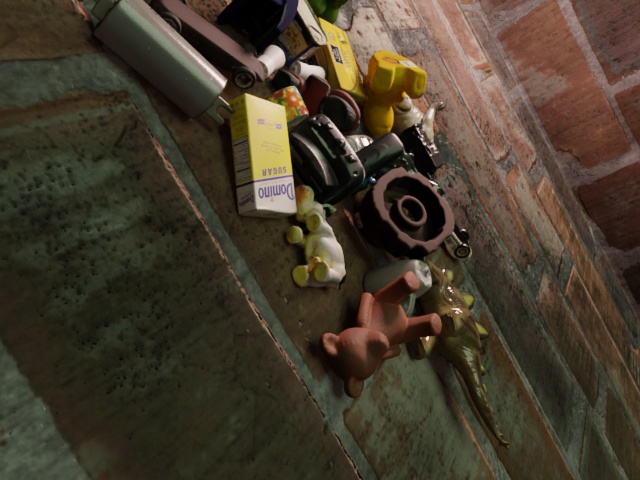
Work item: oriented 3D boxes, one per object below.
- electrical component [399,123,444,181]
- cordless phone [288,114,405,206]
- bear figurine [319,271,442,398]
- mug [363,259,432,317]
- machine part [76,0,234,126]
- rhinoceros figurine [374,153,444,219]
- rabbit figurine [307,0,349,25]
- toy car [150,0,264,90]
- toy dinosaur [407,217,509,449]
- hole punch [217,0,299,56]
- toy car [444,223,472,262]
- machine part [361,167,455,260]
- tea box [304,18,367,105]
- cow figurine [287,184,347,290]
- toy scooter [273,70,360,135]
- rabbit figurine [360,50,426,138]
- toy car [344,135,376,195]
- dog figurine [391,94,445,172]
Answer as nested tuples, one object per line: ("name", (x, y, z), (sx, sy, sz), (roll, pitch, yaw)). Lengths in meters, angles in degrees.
("electrical component", (0.203, -0.175, 1.187), (0.058, 0.115, 0.134), (-27, 89, -53))
("cordless phone", (0.044, -0.158, 0.909), (0.184, 0.088, 0.146), (-32, 81, -16))
("bear figurine", (0.093, 0.145, 0.835), (0.120, 0.132, 0.196), (61, 29, 0))
("mug", (0.142, 0.085, 0.950), (0.080, 0.107, 0.109), (32, 44, -35))
("machine part", (-0.213, -0.248, 0.729), (0.243, 0.079, 0.079), (41, 41, -29))
("rhinoceros figurine", (0.166, -0.128, 1.109), (0.190, 0.112, 0.073), (36, 44, -4))
("rabbit figurine", (-0.009, -0.510, 1.119), (0.170, 0.159, 0.121), (20, 42, -64))
("toy car", (-0.174, -0.307, 0.840), (0.202, 0.053, 0.089), (28, 37, -35))
("toy dinosaur", (0.256, 0.172, 1.043), (0.198, 0.105, 0.471), (10, 60, -49))
("hole punch", (-0.094, -0.381, 0.928), (0.116, 0.142, 0.092), (-43, 102, -40))
("toy car", (0.298, -0.029, 1.270), (0.201, 0.056, 0.073), (48, 31, -24))
("machine part", (0.159, -0.046, 0.985), (0.179, 0.056, 0.179), (14, 57, -24))
("tea box", (0.025, -0.360, 1.116), (0.098, 0.068, 0.169), (0, 70, -53))
("cow figurine", (0.000, -0.004, 0.857), (0.098, 0.068, 0.167), (17, 59, -53))
("toy scooter", (0.007, -0.257, 1.001), (0.184, 0.075, 0.135), (36, 19, 13))
("rabbit figurine", (0.129, -0.313, 1.169), (0.122, 0.173, 0.163), (-12, 38, -26))
("toy car", (0.055, -0.152, 0.994), (0.161, 0.103, 0.109), (3, 66, -54))
("dog figurine", (0.198, -0.241, 1.252), (0.172, 0.121, 0.190), (15, 70, -7))
